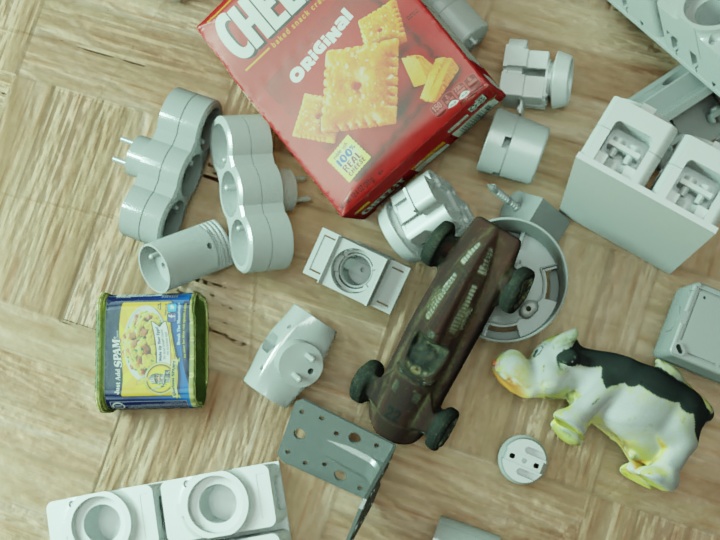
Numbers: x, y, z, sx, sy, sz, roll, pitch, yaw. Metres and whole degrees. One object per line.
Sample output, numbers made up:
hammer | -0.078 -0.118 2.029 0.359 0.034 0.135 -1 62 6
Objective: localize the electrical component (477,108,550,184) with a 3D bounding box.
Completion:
electrical component | 0.129 -0.102 0.900 0.047 0.055 0.055 19 84 5

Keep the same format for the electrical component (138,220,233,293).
electrical component | -0.142 -0.014 0.913 0.081 0.043 0.043 -24 76 -40

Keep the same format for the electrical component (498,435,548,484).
electrical component | 0.131 0.153 0.864 0.040 0.046 0.040 -1 81 7

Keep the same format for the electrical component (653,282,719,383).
electrical component | 0.292 0.057 0.856 0.096 0.061 0.061 22 83 2

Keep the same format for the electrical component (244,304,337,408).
electrical component | -0.053 0.074 0.883 0.043 0.079 0.077 35 87 -18

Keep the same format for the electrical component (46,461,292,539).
electrical component | -0.154 0.225 0.880 0.186 0.060 0.105 -11 80 5

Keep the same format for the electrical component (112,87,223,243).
electrical component | -0.179 -0.094 0.935 0.074 0.052 0.138 20 85 10

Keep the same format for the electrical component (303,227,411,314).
electrical component | 0.000 0.000 0.893 0.081 0.064 0.042 26 97 10

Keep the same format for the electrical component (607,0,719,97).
electrical component | 0.279 -0.227 0.853 0.105 0.060 0.186 -33 49 1

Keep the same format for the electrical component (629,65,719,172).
electrical component | 0.278 -0.136 0.881 0.121 0.078 0.063 -33 101 1

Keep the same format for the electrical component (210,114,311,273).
electrical component | -0.077 -0.068 0.920 0.074 0.052 0.138 -7 76 -27

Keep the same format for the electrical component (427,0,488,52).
electrical component | 0.076 -0.219 0.930 0.040 0.040 0.078 -40 79 0

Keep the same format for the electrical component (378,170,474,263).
electrical component | 0.053 -0.042 0.892 0.057 0.078 0.058 -34 60 21

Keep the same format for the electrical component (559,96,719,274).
electrical component | 0.218 -0.062 0.815 0.105 0.186 0.060 31 86 10

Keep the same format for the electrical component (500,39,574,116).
electrical component | 0.150 -0.162 0.911 0.055 0.048 0.066 7 82 15

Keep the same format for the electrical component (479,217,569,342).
electrical component | 0.118 0.011 0.878 0.099 0.064 0.099 -1 82 7

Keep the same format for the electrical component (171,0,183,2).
electrical component | -0.182 -0.289 0.961 0.095 0.059 0.053 42 88 11

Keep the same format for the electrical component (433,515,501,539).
electrical component | 0.097 0.230 0.858 0.081 0.043 0.043 18 84 9
